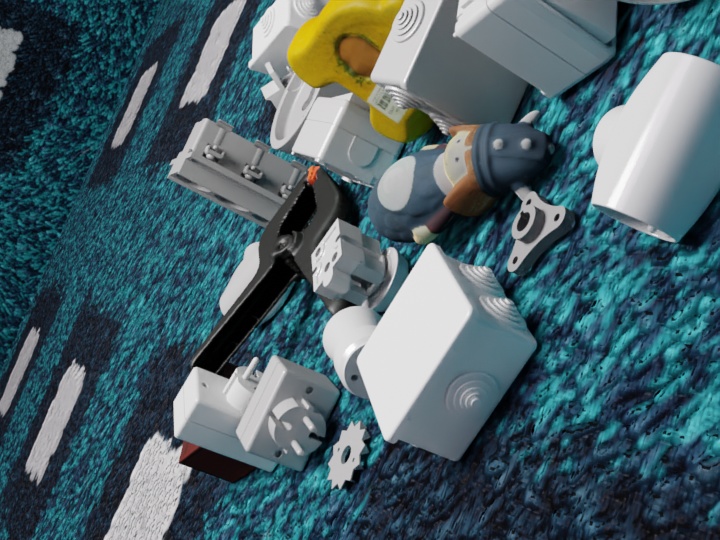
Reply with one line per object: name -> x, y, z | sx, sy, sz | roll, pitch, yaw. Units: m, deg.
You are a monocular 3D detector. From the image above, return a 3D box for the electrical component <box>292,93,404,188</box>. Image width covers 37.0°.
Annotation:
electrical component -> -0.010, -0.108, 0.883 | 0.061, 0.062, 0.096 | -64, 21, 1

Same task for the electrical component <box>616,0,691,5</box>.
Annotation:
electrical component -> 0.152, -0.181, 0.542 | 0.099, 0.099, 0.064 | -28, 49, 58

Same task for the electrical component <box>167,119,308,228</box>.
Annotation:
electrical component -> -0.109, -0.089, 1.013 | 0.079, 0.121, 0.063 | -1, 64, 67

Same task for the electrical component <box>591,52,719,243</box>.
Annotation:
electrical component -> 0.138, -0.059, 0.513 | 0.077, 0.043, 0.079 | -65, 21, 2

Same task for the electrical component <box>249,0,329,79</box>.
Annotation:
electrical component -> -0.053, -0.228, 1.063 | 0.100, 0.100, 0.048 | -34, 51, 54

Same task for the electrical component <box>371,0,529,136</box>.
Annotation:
electrical component -> 0.065, -0.141, 0.696 | 0.048, 0.100, 0.099 | 23, 89, 56

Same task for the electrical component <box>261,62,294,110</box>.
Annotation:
electrical component -> -0.056, -0.169, 1.042 | 0.064, 0.081, 0.042 | -33, 26, 3

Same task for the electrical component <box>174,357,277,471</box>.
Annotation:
electrical component -> -0.087, 0.099, 0.814 | 0.075, 0.083, 0.047 | -58, 23, 19

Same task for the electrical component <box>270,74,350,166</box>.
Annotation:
electrical component -> -0.029, -0.145, 0.968 | 0.108, 0.060, 0.108 | -50, 26, 35

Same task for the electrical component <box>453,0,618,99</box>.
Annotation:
electrical component -> 0.102, -0.157, 0.628 | 0.061, 0.096, 0.061 | -32, 39, 48

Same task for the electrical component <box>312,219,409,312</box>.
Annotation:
electrical component -> 0.000, 0.000, 0.754 | 0.048, 0.055, 0.066 | -53, 24, 28

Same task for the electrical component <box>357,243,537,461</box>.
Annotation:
electrical component -> 0.047, 0.046, 0.604 | 0.099, 0.048, 0.099 | -59, 22, 17

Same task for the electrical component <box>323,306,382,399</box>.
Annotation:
electrical component -> 0.003, 0.054, 0.705 | 0.045, 0.045, 0.055 | -61, 22, 12

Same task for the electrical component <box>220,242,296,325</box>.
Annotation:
electrical component -> -0.089, 0.001, 0.977 | 0.077, 0.043, 0.079 | -48, 27, 38

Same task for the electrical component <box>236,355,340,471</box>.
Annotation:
electrical component -> -0.047, 0.107, 0.761 | 0.065, 0.047, 0.077 | -64, 21, 4
